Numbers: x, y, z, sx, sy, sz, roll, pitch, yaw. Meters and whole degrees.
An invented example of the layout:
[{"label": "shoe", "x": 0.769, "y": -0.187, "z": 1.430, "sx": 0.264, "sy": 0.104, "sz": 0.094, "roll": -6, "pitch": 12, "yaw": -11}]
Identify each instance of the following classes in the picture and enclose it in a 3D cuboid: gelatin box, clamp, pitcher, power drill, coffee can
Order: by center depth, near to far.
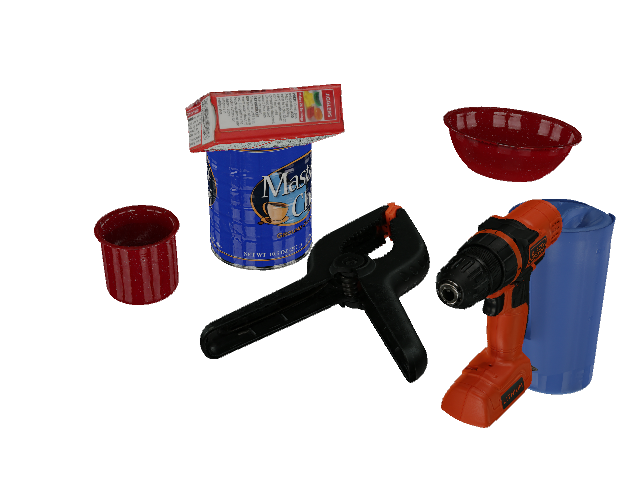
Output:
[{"label": "gelatin box", "x": -0.034, "y": -0.069, "z": 0.607, "sx": 0.073, "sy": 0.030, "sz": 0.089, "roll": -6, "pitch": 3, "yaw": -15}, {"label": "clamp", "x": 0.014, "y": 0.033, "z": 0.791, "sx": 0.165, "sy": 0.036, "sz": 0.209, "roll": 1, "pitch": 30, "yaw": 17}, {"label": "power drill", "x": 0.153, "y": 0.071, "z": 0.954, "sx": 0.057, "sy": 0.188, "sz": 0.184, "roll": 23, "pitch": 34, "yaw": 31}, {"label": "coffee can", "x": -0.059, "y": -0.057, "z": 1.034, "sx": 0.103, "sy": 0.140, "sz": 0.103, "roll": 0, "pitch": 31, "yaw": 0}, {"label": "pitcher", "x": 0.300, "y": 0.076, "z": 1.396, "sx": 0.149, "sy": 0.243, "sz": 0.144, "roll": 4, "pitch": 20, "yaw": 15}]

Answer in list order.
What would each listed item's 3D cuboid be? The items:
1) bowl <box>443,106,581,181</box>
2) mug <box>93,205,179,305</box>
[{"label": "bowl", "x": 0.221, "y": -0.110, "z": 1.254, "sx": 0.162, "sy": 0.055, "sz": 0.162, "roll": 5, "pitch": 23, "yaw": -2}, {"label": "mug", "x": -0.210, "y": 0.014, "z": 1.197, "sx": 0.117, "sy": 0.081, "sz": 0.093, "roll": 26, "pitch": 40, "yaw": 35}]
